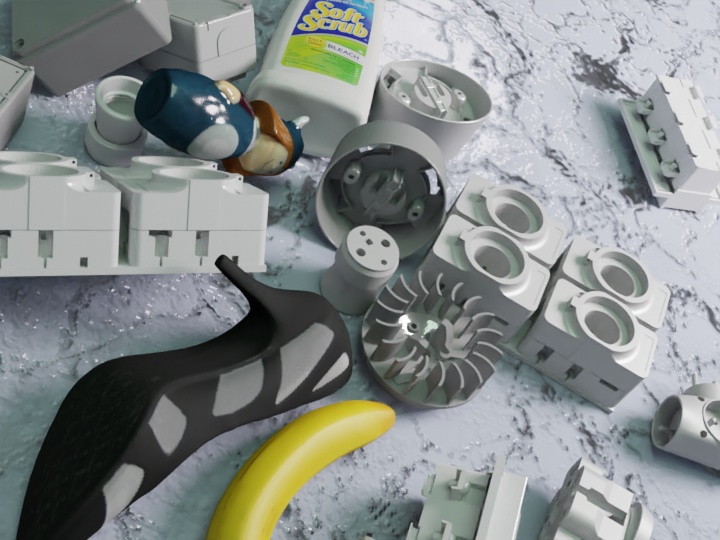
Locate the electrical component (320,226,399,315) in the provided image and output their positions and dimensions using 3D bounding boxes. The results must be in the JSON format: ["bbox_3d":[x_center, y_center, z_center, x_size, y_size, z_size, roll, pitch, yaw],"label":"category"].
[{"bbox_3d":[0.000,0.000,0.793,0.045,0.055,0.045,13,50,-16],"label":"electrical component"}]

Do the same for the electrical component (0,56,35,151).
[{"bbox_3d":[-0.274,-0.114,0.754,0.062,0.061,0.096,23,40,-7],"label":"electrical component"}]

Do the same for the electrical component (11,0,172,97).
[{"bbox_3d":[-0.206,-0.204,0.820,0.109,0.056,0.108,-22,55,14],"label":"electrical component"}]

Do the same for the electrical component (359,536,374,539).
[{"bbox_3d":[-0.008,0.195,0.643,0.043,0.043,0.081,40,48,8],"label":"electrical component"}]

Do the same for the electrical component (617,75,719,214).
[{"bbox_3d":[0.304,-0.123,1.028,0.079,0.063,0.121,6,52,-21],"label":"electrical component"}]

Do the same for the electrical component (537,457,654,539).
[{"bbox_3d":[0.161,0.174,0.730,0.057,0.058,0.078,30,47,3],"label":"electrical component"}]

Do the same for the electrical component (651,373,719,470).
[{"bbox_3d":[0.272,0.115,0.838,0.077,0.044,0.079,20,48,-10],"label":"electrical component"}]

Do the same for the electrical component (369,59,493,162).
[{"bbox_3d":[0.059,-0.142,0.926,0.099,0.064,0.099,13,50,-16],"label":"electrical component"}]

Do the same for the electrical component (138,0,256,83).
[{"bbox_3d":[-0.137,-0.186,0.865,0.096,0.061,0.062,26,40,36],"label":"electrical component"}]

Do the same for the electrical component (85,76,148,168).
[{"bbox_3d":[-0.178,-0.109,0.795,0.045,0.055,0.045,13,50,-16],"label":"electrical component"}]

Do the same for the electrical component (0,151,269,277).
[{"bbox_3d":[-0.165,-0.039,0.705,0.186,0.060,0.105,-1,14,-26],"label":"electrical component"}]

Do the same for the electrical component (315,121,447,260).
[{"bbox_3d":[0.018,-0.062,0.825,0.099,0.099,0.064,22,42,-8],"label":"electrical component"}]

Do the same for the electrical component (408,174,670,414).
[{"bbox_3d":[0.145,0.013,0.847,0.186,0.060,0.105,31,47,0],"label":"electrical component"}]

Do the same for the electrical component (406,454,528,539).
[{"bbox_3d":[0.060,0.183,0.669,0.063,0.078,0.121,12,46,12],"label":"electrical component"}]
